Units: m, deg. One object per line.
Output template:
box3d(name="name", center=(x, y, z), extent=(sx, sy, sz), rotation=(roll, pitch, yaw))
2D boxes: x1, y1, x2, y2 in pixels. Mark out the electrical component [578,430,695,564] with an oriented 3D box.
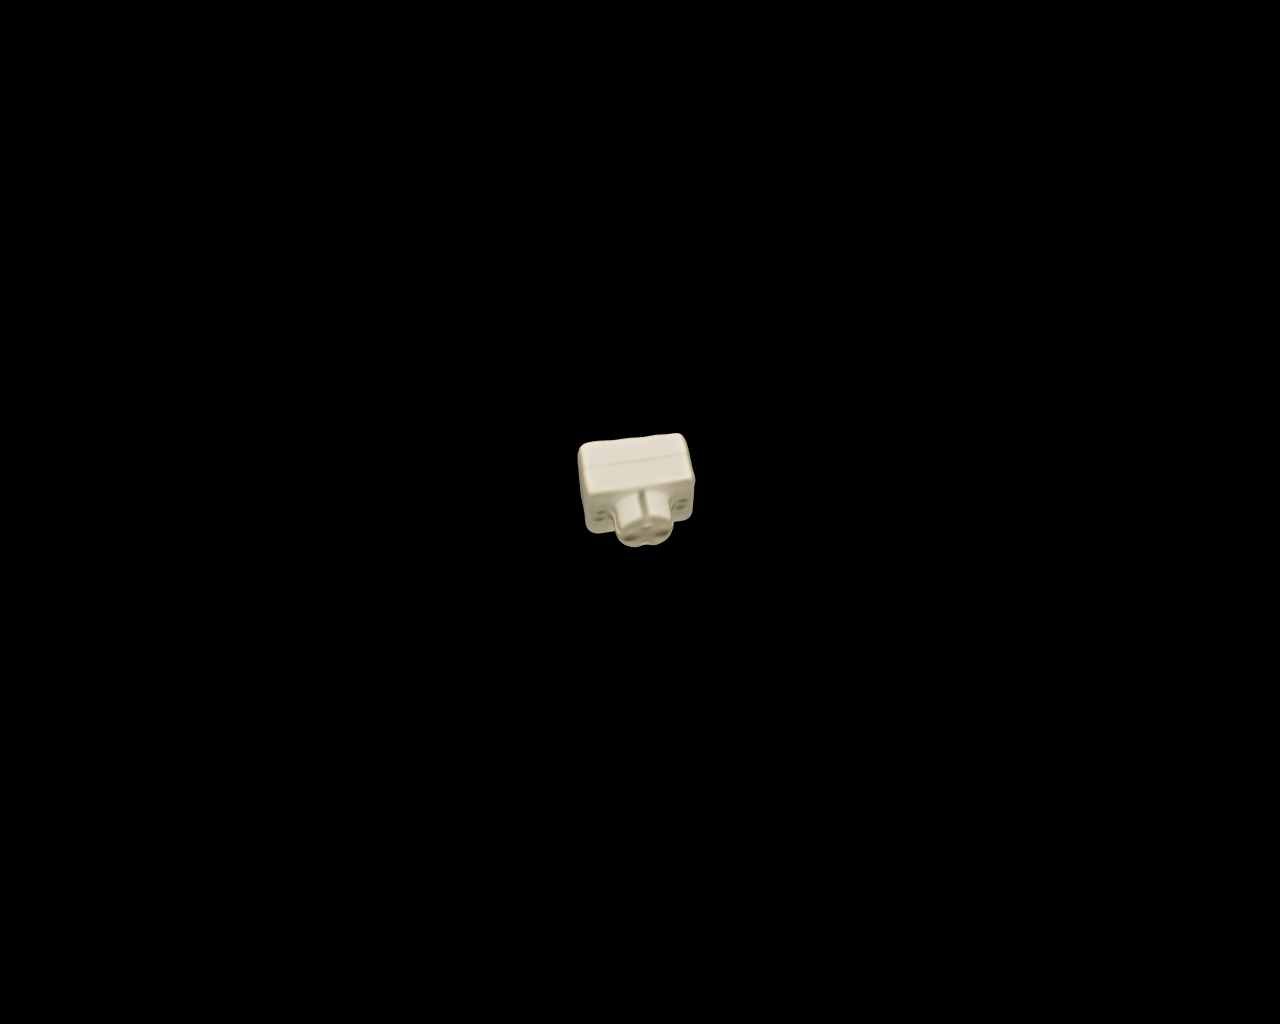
box3d(name="electrical component", center=(0.001, -0.003, 0.650), extent=(0.066, 0.077, 0.047), rotation=(-8, -33, -5))
